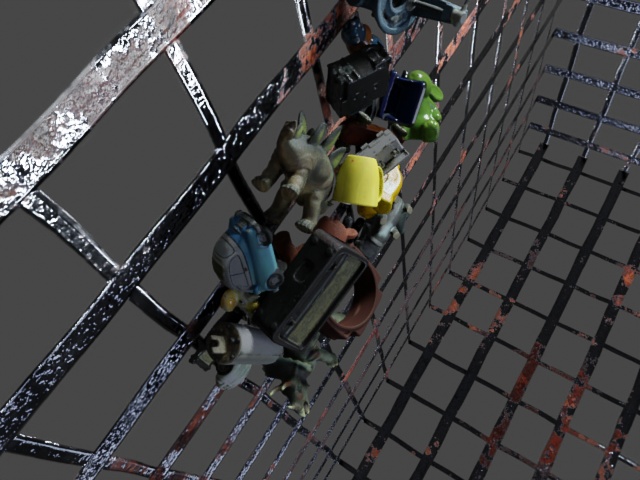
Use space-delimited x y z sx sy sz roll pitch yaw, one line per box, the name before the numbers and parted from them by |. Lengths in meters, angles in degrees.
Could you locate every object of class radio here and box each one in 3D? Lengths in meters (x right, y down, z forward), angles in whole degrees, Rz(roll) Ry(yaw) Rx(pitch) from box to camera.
radio | -0.019 0.097 1.028 0.229 0.073 0.131 -54 147 0

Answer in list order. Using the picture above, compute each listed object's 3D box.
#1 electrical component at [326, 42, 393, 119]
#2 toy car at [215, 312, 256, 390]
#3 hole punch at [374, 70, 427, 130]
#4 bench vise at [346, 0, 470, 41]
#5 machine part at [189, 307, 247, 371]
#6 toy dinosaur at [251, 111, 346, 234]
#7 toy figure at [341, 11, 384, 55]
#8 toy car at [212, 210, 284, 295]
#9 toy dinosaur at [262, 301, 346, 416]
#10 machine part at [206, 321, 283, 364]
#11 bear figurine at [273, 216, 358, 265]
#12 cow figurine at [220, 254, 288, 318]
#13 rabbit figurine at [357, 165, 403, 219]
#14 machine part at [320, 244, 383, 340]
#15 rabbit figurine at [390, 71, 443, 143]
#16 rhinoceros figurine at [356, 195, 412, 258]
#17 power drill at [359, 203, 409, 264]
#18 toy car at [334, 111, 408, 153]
electrical component | 0.072 -0.293 1.012 0.115 0.058 0.134 -28 162 -9
toy car | -0.156 0.234 1.162 0.202 0.056 0.073 -56 157 -18
hole punch | 0.165 -0.321 1.220 0.092 0.116 0.142 8 104 -23
bench vise | 0.170 -0.418 0.948 0.223 0.241 0.128 -6 124 -46
machine part | -0.198 0.189 1.051 0.139 0.039 0.084 -55 148 -15
toy dinosaur | -0.021 -0.115 1.019 0.198 0.105 0.471 -62 169 -14
toy figure | 0.079 -0.370 1.012 0.058 0.064 0.154 -31 162 21
toy car | -0.135 0.035 0.939 0.103 0.109 0.161 -31 136 -24
toy dinosaur | -0.028 0.223 1.357 0.192 0.131 0.404 22 81 -46
machine part | -0.141 0.200 1.035 0.079 0.079 0.243 -64 154 1
bear figurine | -0.002 0.000 1.164 0.196 0.120 0.131 -53 146 -39
cow figurine | -0.115 0.101 1.055 0.167 0.098 0.068 -41 154 -44
rabbit figurine | 0.138 -0.128 1.376 0.162 0.122 0.173 -61 174 -31
machine part | 0.048 0.123 1.298 0.201 0.087 0.201 49 58 -27
rabbit figurine | 0.262 -0.348 1.370 0.159 0.121 0.170 -42 135 -49
rhinoceros figurine | 0.165 -0.039 1.439 0.190 0.073 0.112 -58 -158 -8
power drill | 0.180 -0.022 1.603 0.207 0.086 0.231 -26 135 -45
toy car | 0.110 -0.222 1.153 0.202 0.053 0.089 0 132 -48
